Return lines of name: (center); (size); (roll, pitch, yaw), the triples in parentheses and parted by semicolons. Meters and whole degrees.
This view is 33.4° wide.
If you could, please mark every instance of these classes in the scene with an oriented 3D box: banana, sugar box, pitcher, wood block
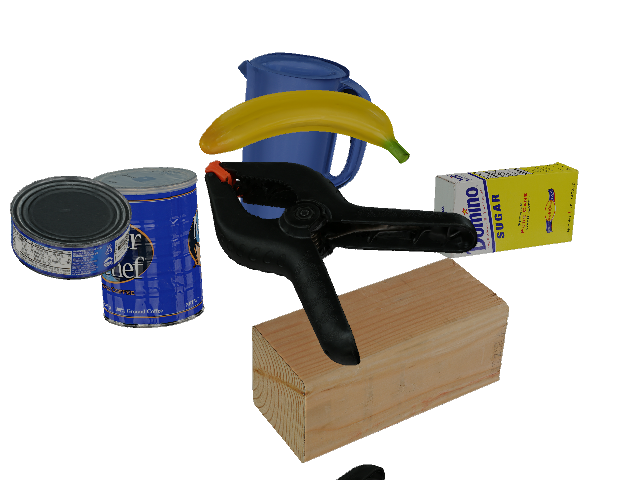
banana: (-0.015, -0.106, 0.960); (0.197, 0.069, 0.037); (0, -42, -19)
sugar box: (0.218, -0.036, 1.257); (0.176, 0.093, 0.048); (-9, 20, -26)
pitcher: (-0.032, -0.115, 1.394); (0.144, 0.243, 0.149); (-2, 24, -22)
wood block: (0.052, 0.099, 0.928); (0.205, 0.090, 0.091); (-17, 37, -26)

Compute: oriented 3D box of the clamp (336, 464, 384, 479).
clamp: (-0.042, 0.199, 0.633); (0.210, 0.036, 0.164); (-5, 28, 1)

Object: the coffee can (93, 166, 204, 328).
coffee can: (-0.171, 0.005, 1.067); (0.103, 0.140, 0.103); (-2, 15, 0)

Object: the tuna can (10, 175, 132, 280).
tuna can: (-0.181, -0.010, 0.777); (0.086, 0.034, 0.086); (8, 36, -6)

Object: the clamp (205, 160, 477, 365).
clamp: (-0.009, 0.004, 0.622); (0.172, 0.039, 0.120); (20, 46, 28)
